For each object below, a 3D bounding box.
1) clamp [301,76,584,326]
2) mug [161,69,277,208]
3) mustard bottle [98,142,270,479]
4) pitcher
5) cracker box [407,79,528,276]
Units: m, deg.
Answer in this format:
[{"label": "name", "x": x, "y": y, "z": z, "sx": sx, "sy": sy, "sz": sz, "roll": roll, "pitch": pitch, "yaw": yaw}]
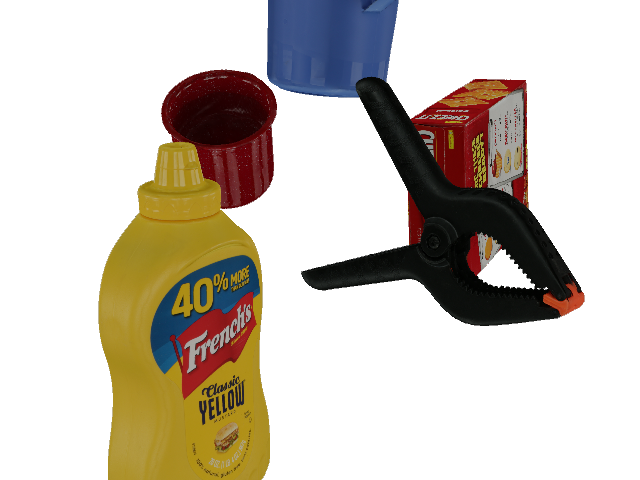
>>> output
[{"label": "clamp", "x": 0.083, "y": -0.012, "z": 0.725, "sx": 0.210, "sy": 0.165, "sz": 0.036, "roll": 22, "pitch": 23, "yaw": 32}, {"label": "mug", "x": -0.077, "y": -0.090, "z": 0.892, "sx": 0.093, "sy": 0.117, "sz": 0.081, "roll": 12, "pitch": -38, "yaw": 11}, {"label": "mustard bottle", "x": -0.069, "y": 0.045, "z": 0.546, "sx": 0.058, "sy": 0.192, "sz": 0.096, "roll": 12, "pitch": 21, "yaw": 38}, {"label": "pitcher", "x": 0.021, "y": -0.249, "z": 0.918, "sx": 0.145, "sy": 0.243, "sz": 0.149, "roll": 7, "pitch": 16, "yaw": 7}, {"label": "cracker box", "x": 0.157, "y": -0.069, "z": 1.120, "sx": 0.072, "sy": 0.164, "sz": 0.213, "roll": 5, "pitch": 21, "yaw": 26}]
